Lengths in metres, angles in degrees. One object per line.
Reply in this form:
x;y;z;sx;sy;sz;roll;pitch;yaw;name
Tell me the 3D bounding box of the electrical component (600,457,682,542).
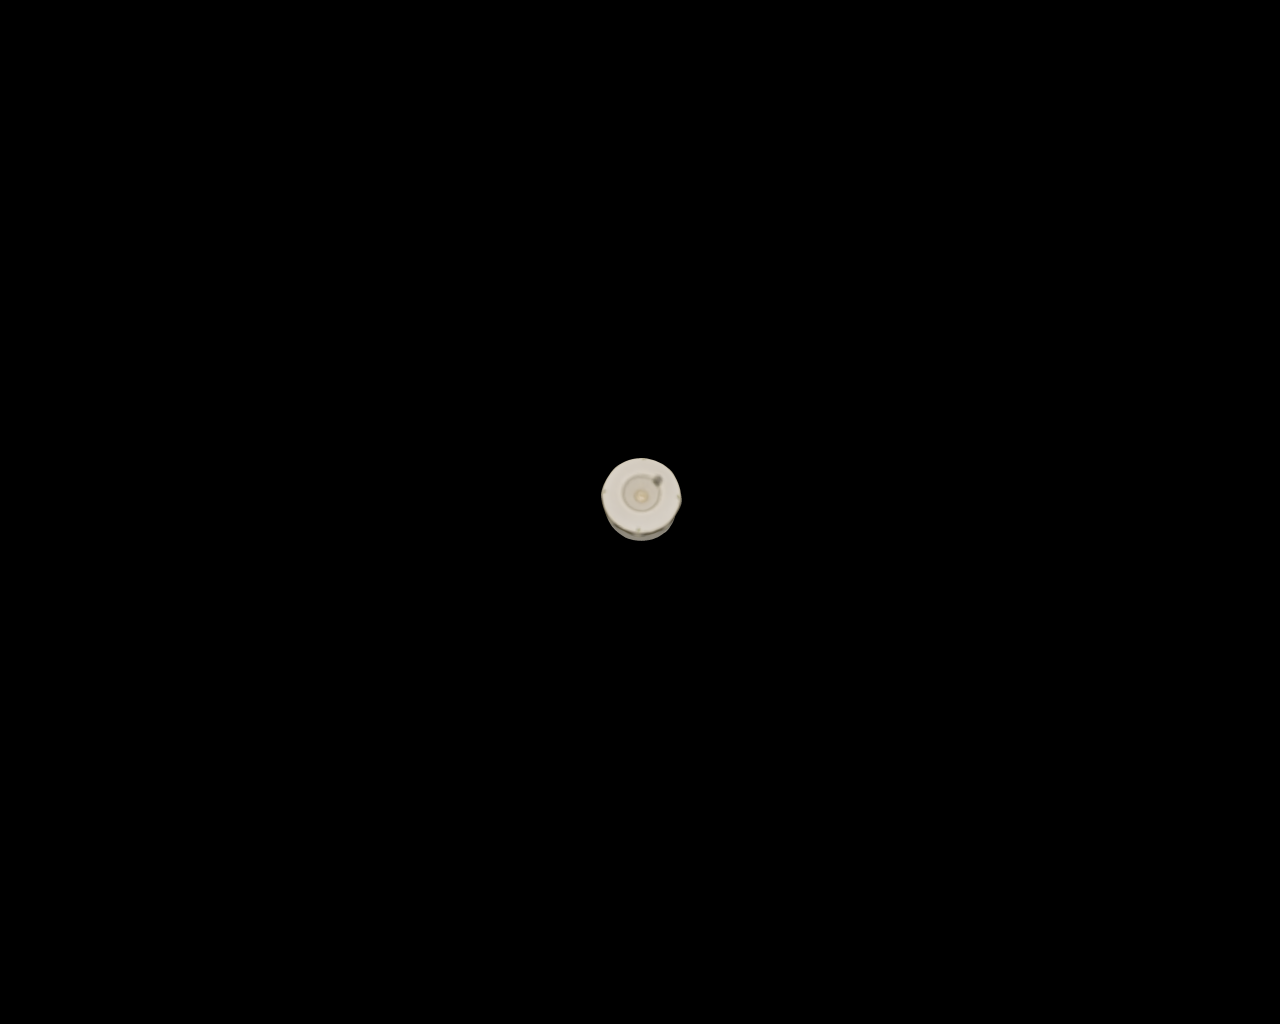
0.001;-0.003;0.650;0.048;0.048;0.062;0;-16;0;electrical component
